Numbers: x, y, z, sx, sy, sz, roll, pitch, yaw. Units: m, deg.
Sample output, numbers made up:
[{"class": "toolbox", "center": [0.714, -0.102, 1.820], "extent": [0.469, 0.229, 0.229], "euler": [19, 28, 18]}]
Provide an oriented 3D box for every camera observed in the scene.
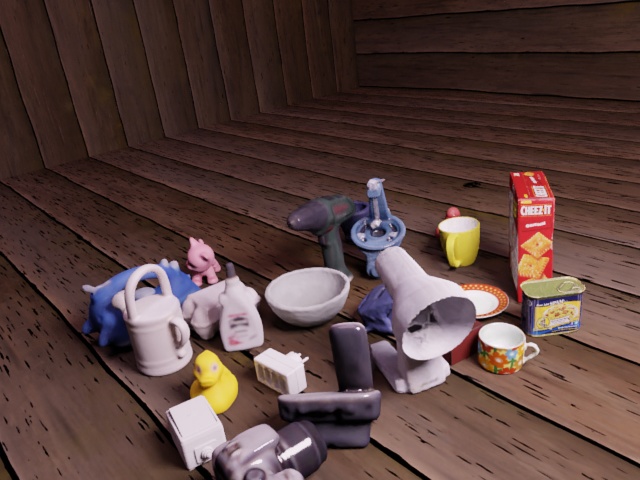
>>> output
[{"class": "camera", "center": [-0.051, 0.285, 0.717], "extent": [0.137, 0.101, 0.142], "euler": [-22, 27, -31]}]

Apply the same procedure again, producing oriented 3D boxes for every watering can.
[{"class": "watering can", "center": [-0.303, 0.135, 1.021], "extent": [0.172, 0.194, 0.101], "euler": [-1, 24, 14]}]

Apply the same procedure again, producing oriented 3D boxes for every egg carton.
[{"class": "egg carton", "center": [-0.199, 0.135, 1.148], "extent": [0.151, 0.069, 0.107], "euler": [-23, 28, -32]}]

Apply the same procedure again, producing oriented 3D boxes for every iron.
[{"class": "iron", "center": [-0.352, 0.109, 1.161], "extent": [0.118, 0.141, 0.259], "euler": [16, 32, 43]}]

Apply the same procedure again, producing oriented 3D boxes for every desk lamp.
[{"class": "desk lamp", "center": [0.142, 0.128, 0.880], "extent": [0.118, 0.214, 0.202], "euler": [-14, 24, -16]}]

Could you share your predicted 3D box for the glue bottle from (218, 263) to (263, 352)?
[{"class": "glue bottle", "center": [-0.151, 0.119, 1.039], "extent": [0.078, 0.173, 0.037], "euler": [-11, 24, -8]}]

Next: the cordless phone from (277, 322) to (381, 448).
[{"class": "cordless phone", "center": [0.009, 0.193, 0.804], "extent": [0.147, 0.185, 0.094], "euler": [-6, 23, 3]}]

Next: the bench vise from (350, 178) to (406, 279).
[{"class": "bench vise", "center": [0.121, -0.048, 1.287], "extent": [0.121, 0.220, 0.207], "euler": [-9, 23, -3]}]

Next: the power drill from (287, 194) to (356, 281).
[{"class": "power drill", "center": [0.011, 0.004, 1.213], "extent": [0.075, 0.209, 0.230], "euler": [6, 26, 28]}]

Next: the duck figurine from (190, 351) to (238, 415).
[{"class": "duck figurine", "center": [-0.177, 0.219, 0.927], "extent": [0.077, 0.086, 0.104], "euler": [-9, 23, -3]}]

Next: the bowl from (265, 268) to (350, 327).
[{"class": "bowl", "center": [-0.021, 0.122, 1.120], "extent": [0.167, 0.075, 0.167], "euler": [-6, 23, 3]}]

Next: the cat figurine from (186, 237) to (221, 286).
[{"class": "cat figurine", "center": [-0.274, 0.042, 1.326], "extent": [0.067, 0.118, 0.127], "euler": [-9, 23, -4]}]

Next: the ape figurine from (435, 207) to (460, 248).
[{"class": "ape figurine", "center": [0.313, -0.033, 1.357], "extent": [0.077, 0.092, 0.076], "euler": [3, 25, 22]}]

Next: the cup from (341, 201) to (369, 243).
[{"class": "cup", "center": [0.073, -0.039, 1.438], "extent": [0.118, 0.095, 0.091], "euler": [-9, 23, -4]}]

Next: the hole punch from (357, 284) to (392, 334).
[{"class": "hole punch", "center": [0.125, 0.116, 1.069], "extent": [0.100, 0.091, 0.109], "euler": [4, 26, 25]}]
